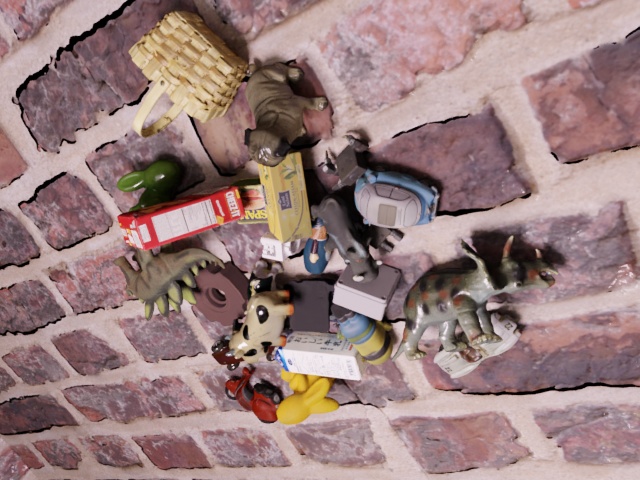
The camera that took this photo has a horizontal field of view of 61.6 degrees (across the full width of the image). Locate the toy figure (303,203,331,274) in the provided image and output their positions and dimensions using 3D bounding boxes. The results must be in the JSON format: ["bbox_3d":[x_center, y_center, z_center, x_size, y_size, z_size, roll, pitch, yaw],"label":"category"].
[{"bbox_3d":[-0.004,-0.004,1.109,0.058,0.064,0.154,-5,123,-18],"label":"toy figure"}]

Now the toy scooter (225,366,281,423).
[{"bbox_3d":[-0.174,0.410,1.450,0.184,0.075,0.135,26,127,15],"label":"toy scooter"}]

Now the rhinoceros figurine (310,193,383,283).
[{"bbox_3d":[0.056,-0.005,1.035,0.112,0.073,0.190,6,127,63],"label":"rhinoceros figurine"}]

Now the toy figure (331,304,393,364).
[{"bbox_3d":[0.090,0.198,1.148,0.082,0.089,0.180,-10,139,33],"label":"toy figure"}]

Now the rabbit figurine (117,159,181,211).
[{"bbox_3d":[-0.366,-0.106,1.213,0.159,0.121,0.170,24,110,20],"label":"rabbit figurine"}]

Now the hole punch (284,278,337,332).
[{"bbox_3d":[-0.002,0.141,1.193,0.142,0.092,0.115,-3,89,39],"label":"hole punch"}]

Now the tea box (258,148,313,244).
[{"bbox_3d":[-0.070,-0.090,1.043,0.098,0.068,0.169,-144,41,-64],"label":"tea box"}]

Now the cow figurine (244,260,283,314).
[{"bbox_3d":[-0.134,0.135,1.240,0.068,0.098,0.167,15,125,10],"label":"cow figurine"}]

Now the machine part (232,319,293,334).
[{"bbox_3d":[-0.139,0.211,1.279,0.139,0.084,0.039,6,90,-12],"label":"machine part"}]

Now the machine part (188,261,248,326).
[{"bbox_3d":[-0.246,0.131,1.318,0.180,0.056,0.179,12,124,18],"label":"machine part"}]

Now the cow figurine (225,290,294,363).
[{"bbox_3d":[-0.137,0.197,1.181,0.127,0.086,0.194,6,125,-16],"label":"cow figurine"}]

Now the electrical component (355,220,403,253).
[{"bbox_3d":[0.115,-0.017,1.067,0.094,0.021,0.063,37,129,2],"label":"electrical component"}]

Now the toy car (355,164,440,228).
[{"bbox_3d":[0.130,-0.065,0.979,0.162,0.103,0.109,17,127,18],"label":"toy car"}]

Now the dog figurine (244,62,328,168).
[{"bbox_3d":[-0.096,-0.223,0.934,0.172,0.190,0.121,34,129,5],"label":"dog figurine"}]

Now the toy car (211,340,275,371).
[{"bbox_3d":[-0.194,0.282,1.390,0.202,0.053,0.089,-21,120,31],"label":"toy car"}]

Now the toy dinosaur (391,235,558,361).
[{"bbox_3d":[0.240,0.120,1.031,0.405,0.131,0.192,-28,65,48],"label":"toy dinosaur"}]

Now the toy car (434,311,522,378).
[{"bbox_3d":[0.316,0.213,1.090,0.073,0.056,0.201,41,129,-2],"label":"toy car"}]

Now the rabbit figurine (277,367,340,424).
[{"bbox_3d":[-0.031,0.378,1.294,0.162,0.173,0.121,-7,112,35],"label":"rabbit figurine"}]

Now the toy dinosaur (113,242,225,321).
[{"bbox_3d":[-0.368,0.079,1.273,0.471,0.105,0.198,-30,86,48],"label":"toy dinosaur"}]

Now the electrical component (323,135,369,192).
[{"bbox_3d":[0.047,-0.145,0.992,0.045,0.078,0.102,18,144,-33],"label":"electrical component"}]
